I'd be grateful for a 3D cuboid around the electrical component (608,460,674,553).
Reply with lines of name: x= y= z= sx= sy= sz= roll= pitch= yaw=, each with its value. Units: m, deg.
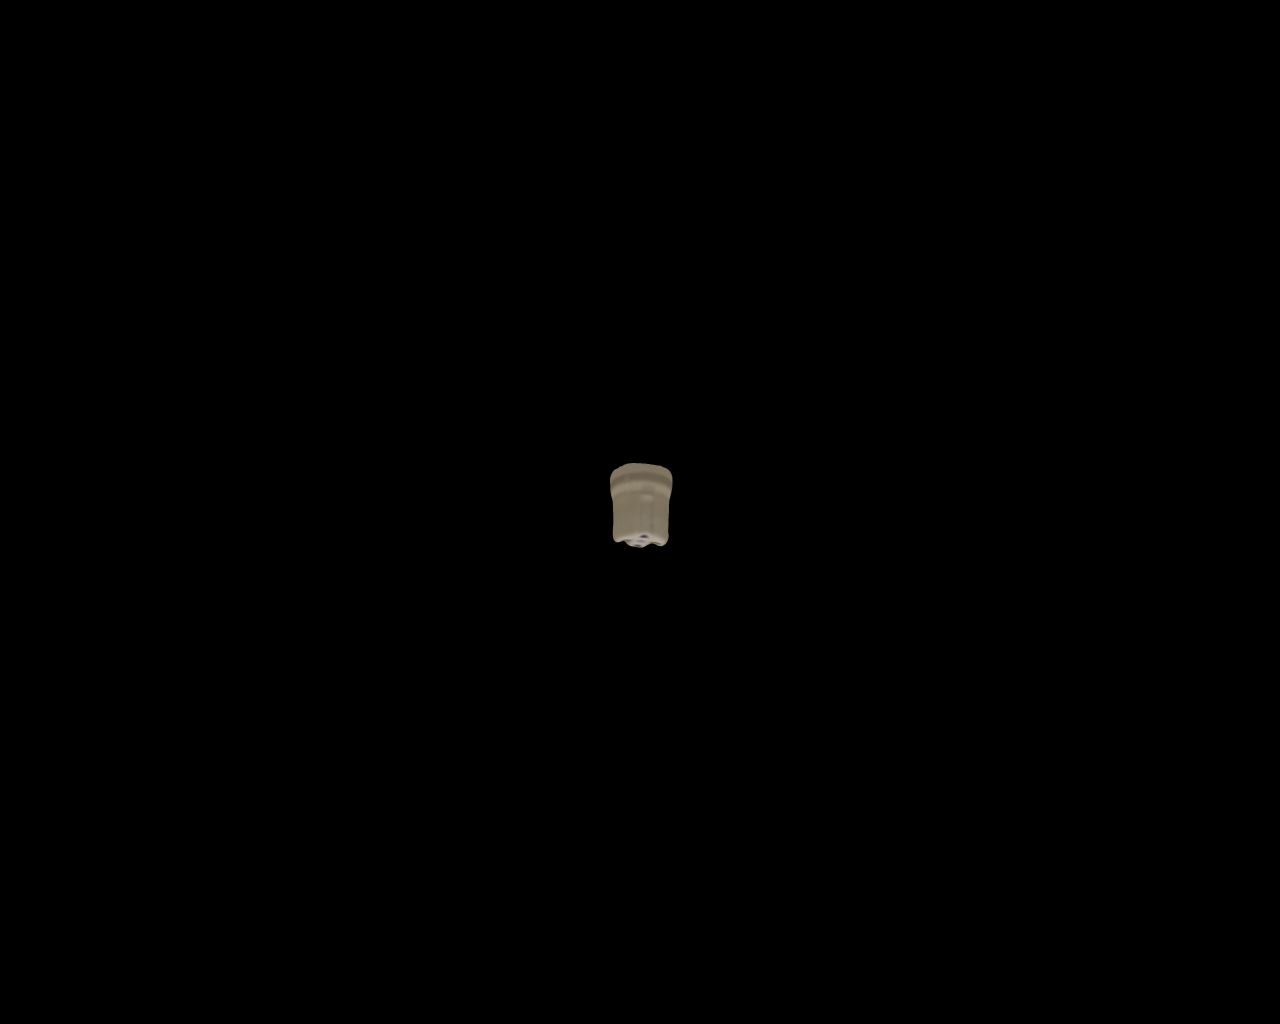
electrical component: x=0.001 y=-0.003 z=0.650 sx=0.040 sy=0.046 sz=0.040 roll=0 pitch=-23 yaw=0
